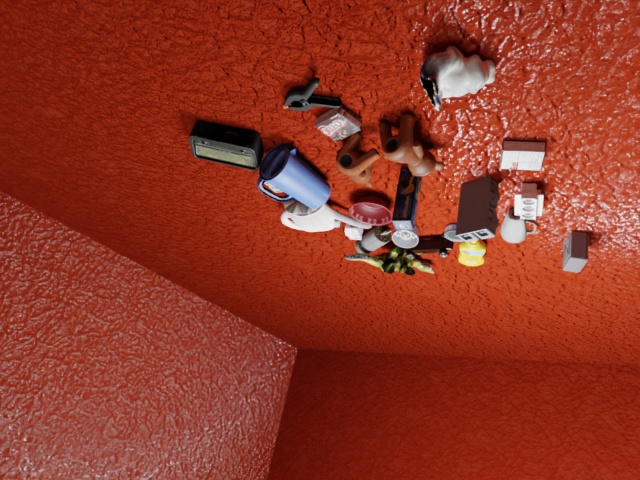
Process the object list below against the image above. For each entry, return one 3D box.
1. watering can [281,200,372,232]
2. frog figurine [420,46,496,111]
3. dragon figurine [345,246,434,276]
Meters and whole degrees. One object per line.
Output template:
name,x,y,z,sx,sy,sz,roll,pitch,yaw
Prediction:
watering can,0.006,-0.097,1.923,0.347,0.106,0.220,-1,152,19
frog figurine,0.317,-0.388,1.187,0.159,0.125,0.134,-29,135,3
dragon figurine,0.287,0.095,2.142,0.410,0.123,0.240,7,169,-6
